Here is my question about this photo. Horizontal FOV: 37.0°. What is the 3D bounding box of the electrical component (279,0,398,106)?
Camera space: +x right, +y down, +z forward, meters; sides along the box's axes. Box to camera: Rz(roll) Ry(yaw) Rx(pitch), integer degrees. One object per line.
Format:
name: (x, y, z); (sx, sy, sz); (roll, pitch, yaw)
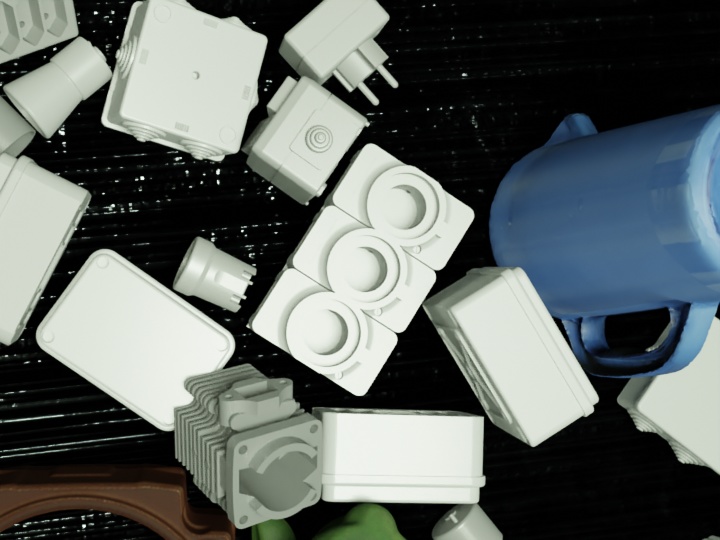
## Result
electrical component: (-0.006, -0.151, 0.753); (0.066, 0.047, 0.076); (-43, 96, -8)

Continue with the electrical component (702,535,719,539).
electrical component: (0.280, 0.256, 0.762); (0.056, 0.109, 0.108); (16, 86, -11)

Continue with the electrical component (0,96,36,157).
electrical component: (-0.260, -0.107, 0.713); (0.043, 0.043, 0.081); (-45, 96, -7)

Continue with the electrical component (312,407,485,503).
electrical component: (0.024, 0.126, 0.738); (0.113, 0.078, 0.057); (3, 85, -9)

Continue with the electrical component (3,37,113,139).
electrical component: (-0.200, -0.126, 0.725); (0.065, 0.044, 0.044); (-43, 95, -12)

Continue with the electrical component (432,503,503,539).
electrical component: (0.085, 0.200, 0.765); (0.040, 0.040, 0.078); (-40, 95, -8)

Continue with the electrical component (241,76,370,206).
electrical component: (-0.039, -0.088, 0.722); (0.061, 0.096, 0.061); (35, 84, -6)

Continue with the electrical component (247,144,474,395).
electrical component: (0.000, 0.000, 0.744); (0.089, 0.062, 0.150); (33, 84, -7)

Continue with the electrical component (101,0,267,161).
electrical component: (-0.117, -0.128, 0.724); (0.100, 0.048, 0.099); (16, 86, -24)

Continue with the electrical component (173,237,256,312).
electrical component: (-0.100, 0.004, 0.740); (0.046, 0.040, 0.040); (26, 85, -14)

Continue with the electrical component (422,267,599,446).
electrical component: (0.099, 0.055, 0.736); (0.056, 0.109, 0.108); (-32, 94, -6)

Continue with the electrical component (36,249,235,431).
electrical component: (-0.149, 0.046, 0.721); (0.113, 0.057, 0.078); (36, 84, -7)

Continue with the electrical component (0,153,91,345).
electrical component: (-0.227, -0.014, 0.699); (0.057, 0.078, 0.113); (27, 85, -11)

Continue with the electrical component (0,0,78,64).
electrical component: (-0.244, -0.176, 0.709); (0.083, 0.076, 0.047); (-30, 139, -31)

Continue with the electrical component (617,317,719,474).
electrical component: (0.251, 0.089, 0.790); (0.100, 0.048, 0.099); (37, 84, -7)
